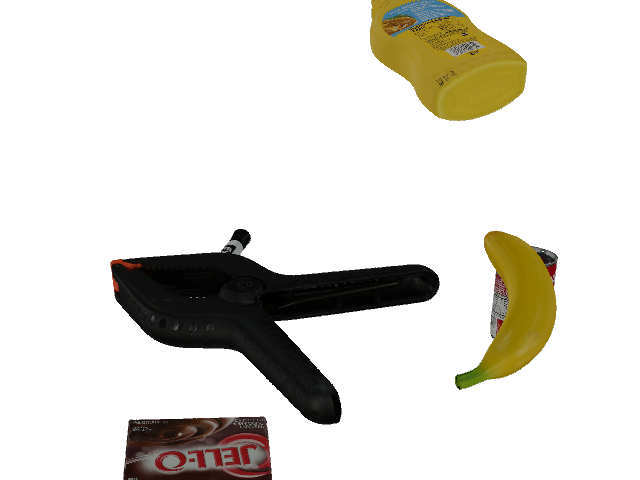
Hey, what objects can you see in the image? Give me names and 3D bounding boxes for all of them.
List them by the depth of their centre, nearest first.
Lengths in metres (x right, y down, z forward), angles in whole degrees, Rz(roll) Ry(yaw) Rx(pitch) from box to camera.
[{"bbox_3d":[-0.037,0.040,0.678,0.210,0.036,0.164,15,30,30],"label":"clamp"},{"bbox_3d":[-0.094,0.176,0.821,0.113,0.039,0.090,-2,25,-5],"label":"pudding box"},{"bbox_3d":[0.155,0.047,0.857,0.070,0.037,0.197,5,34,14],"label":"banana"},{"bbox_3d":[0.101,-0.184,0.995,0.096,0.058,0.192,-21,45,-18],"label":"mustard bottle"},{"bbox_3d":[-0.093,0.020,1.042,0.020,0.020,0.121,0,25,15],"label":"marker"},{"bbox_3d":[0.232,0.064,1.222,0.068,0.102,0.068,2,18,-1],"label":"soup can"}]
